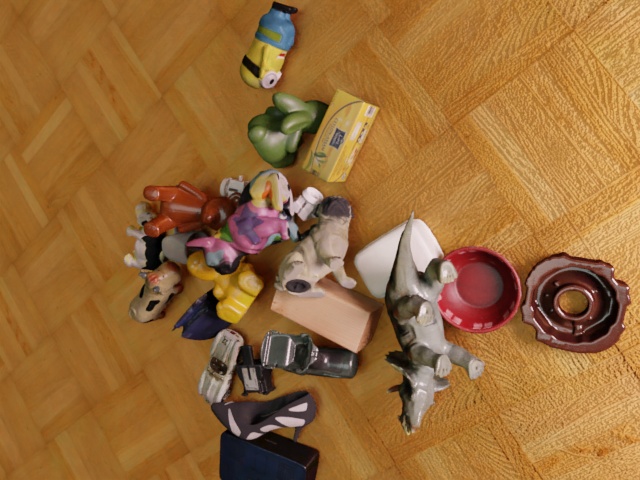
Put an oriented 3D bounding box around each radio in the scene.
[{"bbox_3d":[-0.122,0.521,1.240,0.230,0.073,0.131,12,102,26],"label":"radio"}]

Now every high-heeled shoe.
[{"bbox_3d":[-0.132,0.374,1.212,0.249,0.086,0.145,14,115,10],"label":"high-heeled shoe"}]

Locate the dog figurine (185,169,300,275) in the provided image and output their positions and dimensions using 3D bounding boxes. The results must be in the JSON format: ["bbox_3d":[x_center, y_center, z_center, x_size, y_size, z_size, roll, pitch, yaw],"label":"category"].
[{"bbox_3d":[-0.163,-0.033,1.091,0.219,0.108,0.191,-12,88,10],"label":"dog figurine"}]

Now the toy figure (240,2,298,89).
[{"bbox_3d":[-0.106,-0.402,1.122,0.089,0.082,0.180,35,115,32],"label":"toy figure"}]

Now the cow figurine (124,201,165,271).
[{"bbox_3d":[-0.421,-0.007,1.324,0.098,0.068,0.167,16,106,18],"label":"cow figurine"}]

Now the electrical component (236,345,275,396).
[{"bbox_3d":[-0.153,0.297,1.241,0.075,0.048,0.119,-13,90,26],"label":"electrical component"}]

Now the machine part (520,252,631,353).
[{"bbox_3d":[0.439,0.107,0.930,0.180,0.056,0.179,4,99,25],"label":"machine part"}]

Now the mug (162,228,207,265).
[{"bbox_3d":[-0.327,0.006,1.274,0.107,0.081,0.109,1,106,34],"label":"mug"}]

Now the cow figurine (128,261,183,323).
[{"bbox_3d":[-0.399,0.124,1.296,0.085,0.127,0.195,46,115,11],"label":"cow figurine"}]

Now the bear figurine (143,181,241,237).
[{"bbox_3d":[-0.270,-0.057,1.174,0.196,0.132,0.120,14,108,21],"label":"bear figurine"}]

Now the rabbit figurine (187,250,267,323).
[{"bbox_3d":[-0.205,0.074,1.181,0.173,0.162,0.121,30,111,-3],"label":"rabbit figurine"}]

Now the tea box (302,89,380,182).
[{"bbox_3d":[0.041,-0.202,1.063,0.068,0.098,0.169,33,107,18],"label":"tea box"}]

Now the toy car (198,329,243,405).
[{"bbox_3d":[-0.236,0.305,1.277,0.074,0.056,0.201,27,106,20],"label":"toy car"}]

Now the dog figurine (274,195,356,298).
[{"bbox_3d":[-0.012,0.007,1.076,0.172,0.121,0.191,-9,50,6],"label":"dog figurine"}]

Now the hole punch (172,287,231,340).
[{"bbox_3d":[-0.261,0.179,1.248,0.142,0.116,0.092,-42,86,24],"label":"hole punch"}]

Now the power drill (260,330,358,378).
[{"bbox_3d":[-0.048,0.242,1.103,0.232,0.207,0.086,2,67,20],"label":"power drill"}]

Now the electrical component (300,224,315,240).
[{"bbox_3d":[-0.002,-0.003,1.148,0.094,0.021,0.063,-25,84,27],"label":"electrical component"}]

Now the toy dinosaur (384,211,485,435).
[{"bbox_3d":[0.175,0.143,0.982,0.192,0.131,0.404,-1,102,60],"label":"toy dinosaur"}]

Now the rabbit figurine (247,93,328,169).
[{"bbox_3d":[-0.058,-0.242,1.092,0.170,0.159,0.121,-22,76,11],"label":"rabbit figurine"}]
